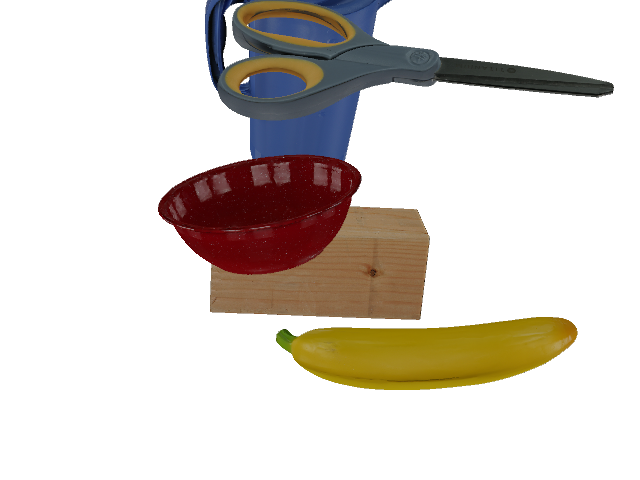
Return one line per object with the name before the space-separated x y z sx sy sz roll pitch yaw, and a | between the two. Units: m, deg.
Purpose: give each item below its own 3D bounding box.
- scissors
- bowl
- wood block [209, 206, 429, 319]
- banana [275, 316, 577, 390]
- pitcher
scissors | 0.035 -0.078 0.538 0.202 0.096 0.016 21 -37 21
bowl | -0.044 -0.017 0.848 0.162 0.055 0.162 -8 23 3
wood block | -0.005 0.019 1.058 0.206 0.091 0.090 3 20 -5
banana | 0.067 0.067 0.676 0.198 0.037 0.069 0 26 3
pitcher | -0.026 -0.176 1.107 0.149 0.243 0.144 29 50 19
